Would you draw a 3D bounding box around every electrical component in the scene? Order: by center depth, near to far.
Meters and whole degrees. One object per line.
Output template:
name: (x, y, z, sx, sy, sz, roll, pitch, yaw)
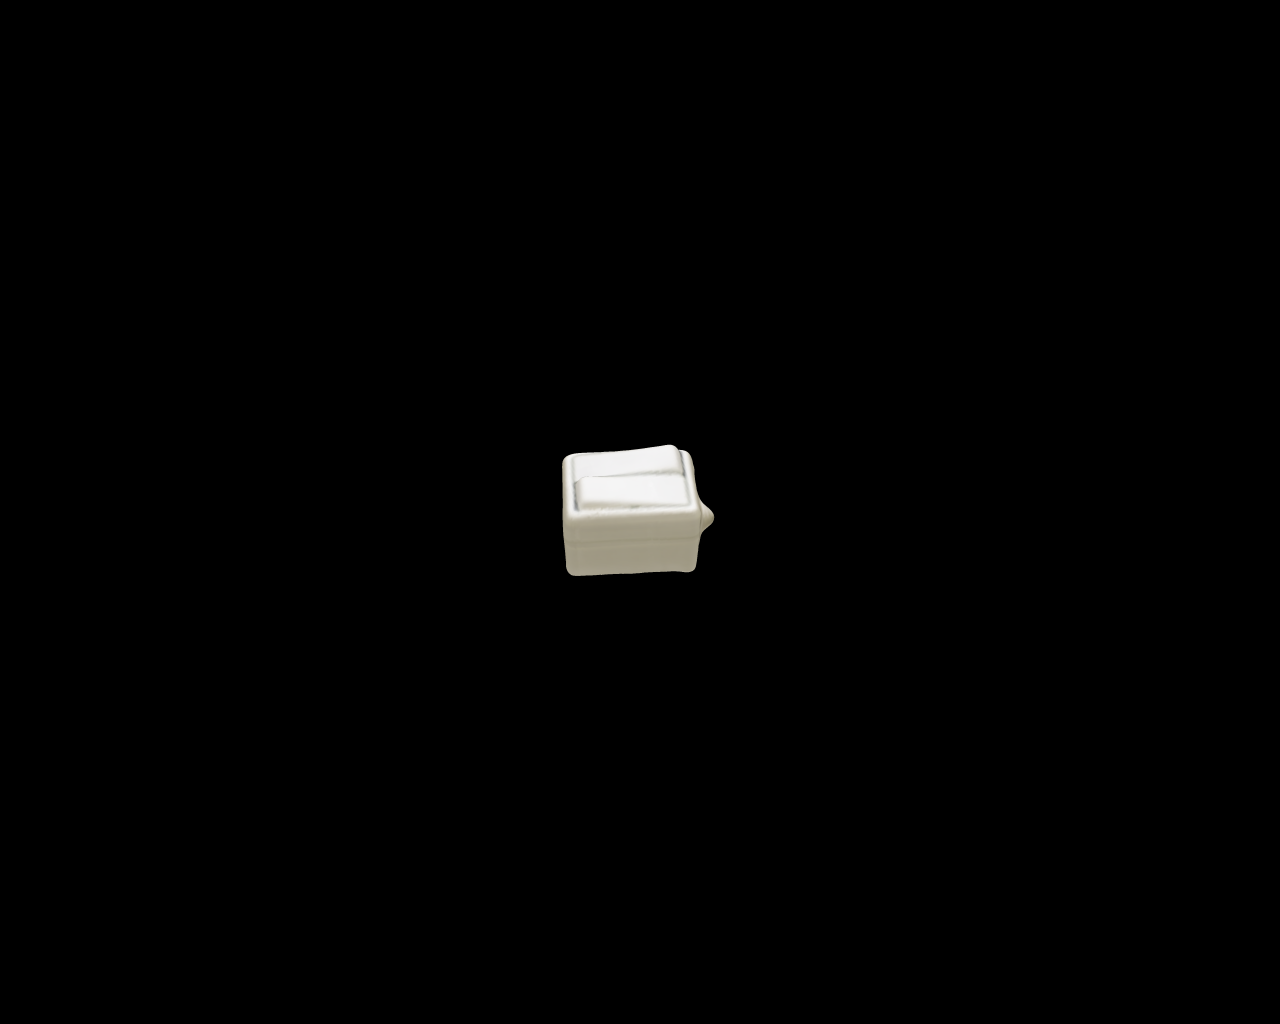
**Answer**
electrical component: (0.001, -0.003, 0.650, 0.096, 0.061, 0.062, -2, 43, -2)
